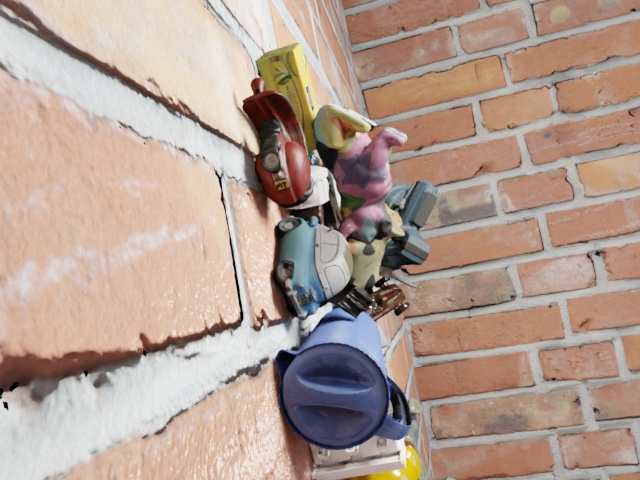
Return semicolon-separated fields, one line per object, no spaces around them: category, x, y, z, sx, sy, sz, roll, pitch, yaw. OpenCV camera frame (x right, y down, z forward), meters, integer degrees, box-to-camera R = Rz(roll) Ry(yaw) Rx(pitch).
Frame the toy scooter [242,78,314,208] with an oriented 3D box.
toy scooter;-0.061;-0.141;0.737;0.135;0.075;0.184;62;17;-55

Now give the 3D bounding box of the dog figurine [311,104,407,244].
dog figurine;0.049;-0.095;0.894;0.108;0.192;0.219;-66;179;-75

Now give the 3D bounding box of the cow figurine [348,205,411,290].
cow figurine;0.097;0.012;1.051;0.086;0.127;0.194;-124;-143;-50

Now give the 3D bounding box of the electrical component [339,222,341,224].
electrical component;0.027;-0.099;1.173;0.114;0.058;0.134;63;19;-48

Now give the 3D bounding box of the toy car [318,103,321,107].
toy car;0.014;-0.213;1.228;0.074;0.056;0.201;-96;170;-54

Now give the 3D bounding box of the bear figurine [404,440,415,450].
bear figurine;0.132;0.472;0.973;0.196;0.120;0.131;-90;168;-64

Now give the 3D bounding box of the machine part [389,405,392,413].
machine part;0.106;0.334;1.075;0.079;0.079;0.243;-44;122;-77

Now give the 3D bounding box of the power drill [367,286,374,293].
power drill;0.079;0.048;1.255;0.207;0.086;0.231;-96;172;-61

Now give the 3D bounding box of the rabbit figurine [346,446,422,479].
rabbit figurine;0.072;0.345;0.884;0.162;0.122;0.173;22;43;-66

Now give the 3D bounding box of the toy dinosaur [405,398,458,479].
toy dinosaur;0.179;0.489;1.174;0.192;0.131;0.405;-60;-150;33

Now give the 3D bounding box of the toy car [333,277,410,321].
toy car;0.113;0.135;1.104;0.202;0.053;0.089;-22;69;-41

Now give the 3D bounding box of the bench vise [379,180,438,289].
bench vise;0.157;-0.028;1.166;0.241;0.129;0.223;22;-83;61

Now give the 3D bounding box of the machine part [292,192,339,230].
machine part;-0.002;-0.003;0.936;0.179;0.056;0.179;-11;90;-78

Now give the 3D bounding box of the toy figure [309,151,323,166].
toy figure;-0.018;-0.168;1.028;0.064;0.058;0.154;33;29;-14

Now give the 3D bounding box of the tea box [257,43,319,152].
tea box;-0.046;-0.242;0.927;0.098;0.068;0.169;-82;158;-61

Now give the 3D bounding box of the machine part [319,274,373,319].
machine part;0.028;0.078;0.806;0.039;0.084;0.139;64;-14;-18

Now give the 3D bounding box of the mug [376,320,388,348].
mug;0.094;0.188;1.149;0.109;0.081;0.107;11;58;-65

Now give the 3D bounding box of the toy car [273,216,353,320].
toy car;-0.005;0.031;0.767;0.162;0.103;0.109;-89;162;-54
